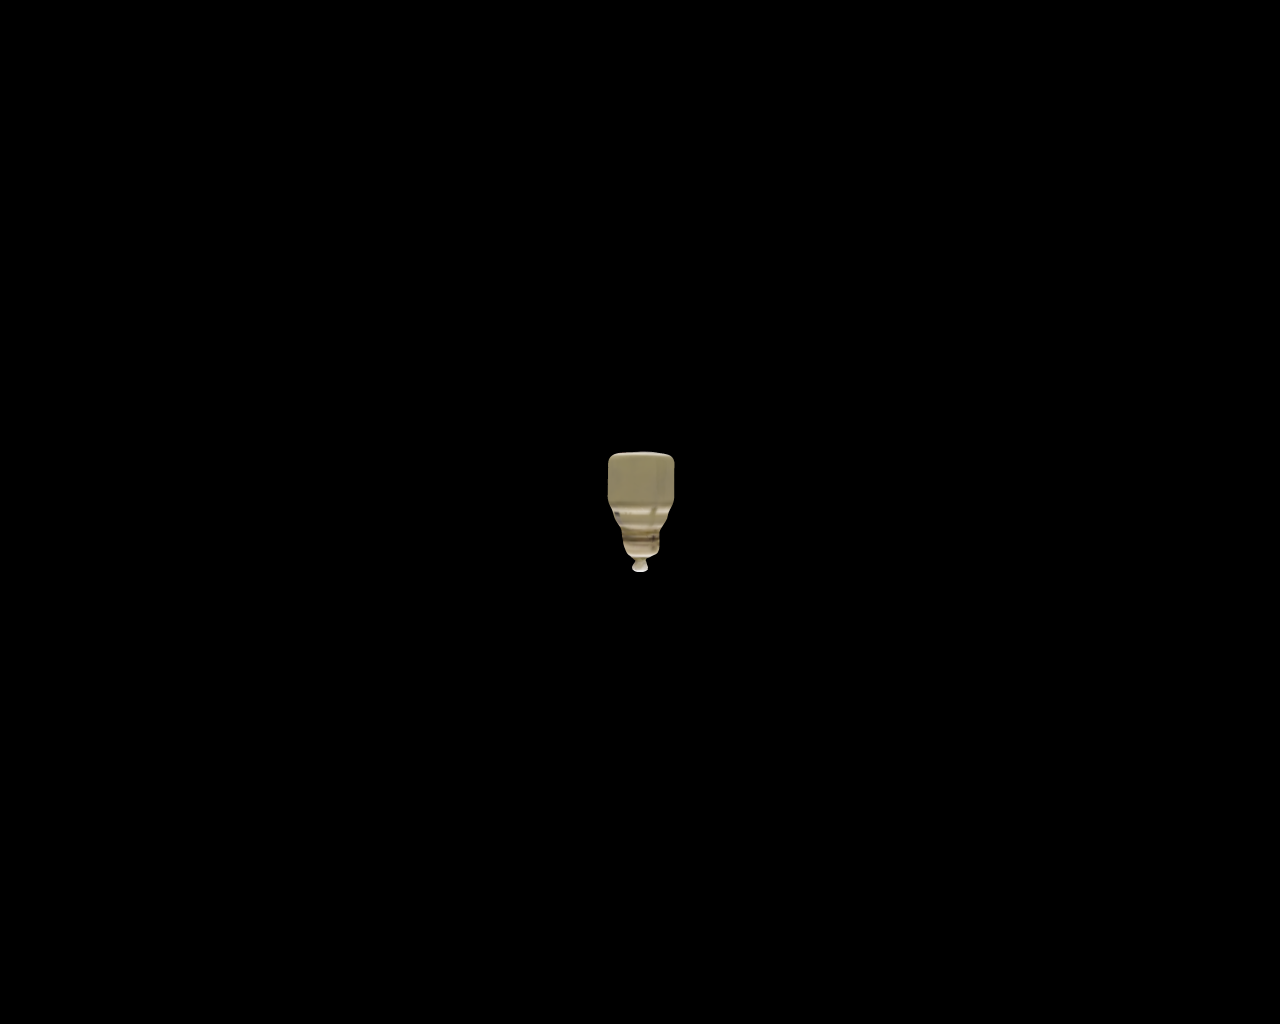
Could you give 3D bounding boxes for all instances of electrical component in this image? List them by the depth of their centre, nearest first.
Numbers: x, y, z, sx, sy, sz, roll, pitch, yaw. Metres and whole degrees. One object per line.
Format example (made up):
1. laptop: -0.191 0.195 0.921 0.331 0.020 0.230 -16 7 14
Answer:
1. electrical component: 0.001 -0.003 0.650 0.040 0.078 0.040 0 2 0
